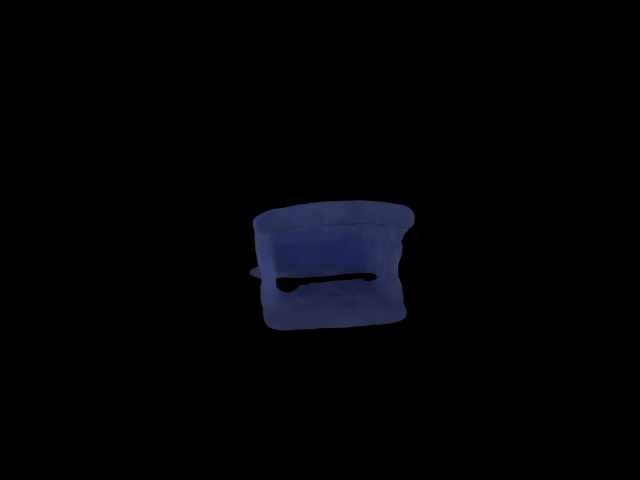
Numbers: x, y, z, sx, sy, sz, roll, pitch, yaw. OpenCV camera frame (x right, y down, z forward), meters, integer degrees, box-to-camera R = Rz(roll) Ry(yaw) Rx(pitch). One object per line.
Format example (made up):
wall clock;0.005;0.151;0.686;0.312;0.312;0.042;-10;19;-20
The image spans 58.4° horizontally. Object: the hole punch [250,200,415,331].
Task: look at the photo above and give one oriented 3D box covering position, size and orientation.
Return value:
hole punch;0.004;0.001;0.400;0.109;0.091;0.101;-3;26;-6
